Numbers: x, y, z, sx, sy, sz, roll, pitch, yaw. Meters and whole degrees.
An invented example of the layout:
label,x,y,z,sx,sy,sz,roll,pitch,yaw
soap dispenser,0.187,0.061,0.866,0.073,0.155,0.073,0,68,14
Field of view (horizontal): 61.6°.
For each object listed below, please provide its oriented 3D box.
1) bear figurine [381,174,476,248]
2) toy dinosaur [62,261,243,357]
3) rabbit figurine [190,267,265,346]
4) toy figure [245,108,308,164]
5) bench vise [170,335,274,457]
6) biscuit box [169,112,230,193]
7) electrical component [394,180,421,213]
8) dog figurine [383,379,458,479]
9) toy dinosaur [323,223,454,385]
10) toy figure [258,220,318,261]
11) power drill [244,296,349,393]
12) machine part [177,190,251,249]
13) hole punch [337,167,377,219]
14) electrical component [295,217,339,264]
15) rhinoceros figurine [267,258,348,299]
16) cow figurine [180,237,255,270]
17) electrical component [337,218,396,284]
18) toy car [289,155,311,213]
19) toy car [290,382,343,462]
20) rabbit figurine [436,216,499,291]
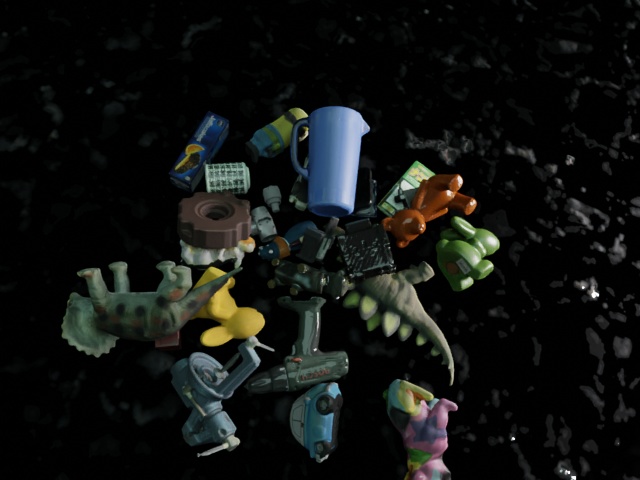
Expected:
label,x,y,z,sx,sy,sz,roll,pitch,yaw
bear figurine,0.253,-0.065,1.286,0.196,0.132,0.120,-46,122,-12
toy dinosaur,-0.363,0.143,1.108,0.405,0.131,0.192,1,100,6
rabbit figurine,-0.209,0.161,1.178,0.173,0.122,0.162,33,73,-3
toy figure,-0.104,-0.265,1.360,0.180,0.089,0.082,-32,86,-20
bench vise,-0.202,0.301,1.102,0.240,0.128,0.224,-46,54,9
biscuit box,-0.296,-0.219,1.331,0.063,0.059,0.202,25,69,1
electrical component,0.235,-0.107,1.360,0.102,0.045,0.078,-7,73,-12
dog figurine,0.201,0.430,1.149,0.192,0.108,0.219,24,72,0
toy dinosaur,0.166,0.123,1.258,0.472,0.105,0.198,42,77,17
toy figure,-0.075,0.007,1.281,0.154,0.064,0.058,-32,89,-19
power drill,-0.055,0.229,1.196,0.232,0.086,0.207,-1,67,-10
machine part,-0.240,-0.049,1.220,0.179,0.056,0.179,6,36,-5
hole punch,0.086,-0.110,1.345,0.116,0.092,0.142,-7,72,21
electrical component,-0.003,-0.004,1.253,0.048,0.074,0.119,25,99,28
rhinoceros figurine,-0.028,0.090,1.215,0.191,0.112,0.073,10,88,32
cow figurine,-0.236,0.032,1.240,0.167,0.098,0.068,4,29,-10
electrical component,0.100,0.021,1.216,0.115,0.058,0.134,-16,69,-3
toy car,-0.015,-0.161,1.355,0.073,0.056,0.201,24,70,-6
toy car,-0.012,0.380,1.145,0.103,0.109,0.161,4,80,17
rabbit figurine,0.365,0.024,1.331,0.170,0.121,0.159,-30,69,-35
